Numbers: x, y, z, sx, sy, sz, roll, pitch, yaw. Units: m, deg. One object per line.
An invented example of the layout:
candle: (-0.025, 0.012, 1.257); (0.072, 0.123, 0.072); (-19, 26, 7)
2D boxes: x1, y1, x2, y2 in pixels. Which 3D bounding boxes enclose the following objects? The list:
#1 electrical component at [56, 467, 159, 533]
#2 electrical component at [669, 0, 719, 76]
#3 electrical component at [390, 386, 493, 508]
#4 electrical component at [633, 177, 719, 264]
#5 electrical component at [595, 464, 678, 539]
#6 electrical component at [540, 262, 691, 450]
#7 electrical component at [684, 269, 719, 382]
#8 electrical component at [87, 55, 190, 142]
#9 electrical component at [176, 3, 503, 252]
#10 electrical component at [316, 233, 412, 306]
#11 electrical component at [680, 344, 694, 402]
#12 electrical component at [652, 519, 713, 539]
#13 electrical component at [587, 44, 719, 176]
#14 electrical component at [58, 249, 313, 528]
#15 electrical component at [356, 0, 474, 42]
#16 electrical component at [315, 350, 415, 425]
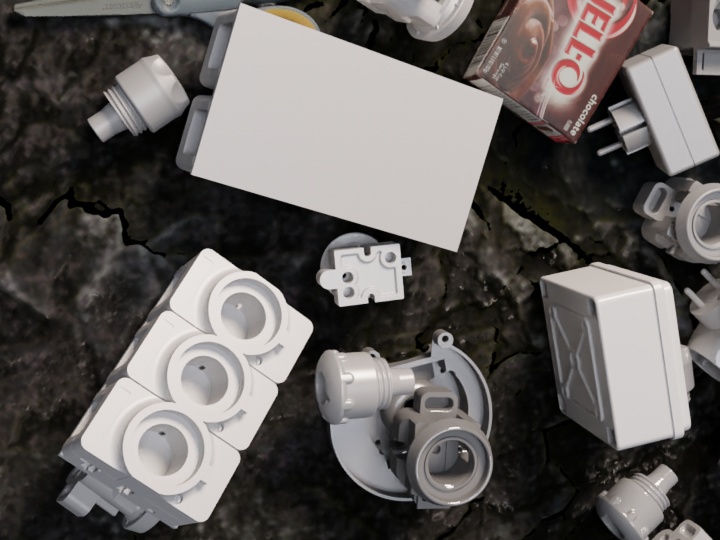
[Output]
electrical component: (-0.151, 0.135, 0.707); (0.057, 0.058, 0.078); (41, 62, -16)
electrical component: (0.290, -0.177, 0.772); (0.121, 0.063, 0.078); (-1, 97, -13)
electrical component: (0.053, 0.121, 0.705); (0.058, 0.057, 0.078); (2, 96, -14)
electrical component: (0.247, -0.035, 0.782); (0.078, 0.057, 0.058); (29, 90, -15)
electrical component: (0.211, 0.172, 0.807); (0.062, 0.048, 0.048); (-40, 104, -13)
electrical component: (0.175, 0.057, 0.751); (0.056, 0.109, 0.108); (-12, 99, -9)
electrical component: (0.274, 0.033, 0.804); (0.079, 0.044, 0.077); (43, 86, -15)
electrical component: (-0.144, -0.106, 0.689); (0.062, 0.043, 0.043); (-35, 103, -5)
electrical component: (-0.014, -0.089, 0.701); (0.186, 0.060, 0.105); (15, 93, -23)
electrical component: (0.000, 0.000, 0.729); (0.066, 0.055, 0.048); (-7, 98, -12)
electrical component: (0.227, 0.087, 0.800); (0.043, 0.043, 0.062); (-12, 101, -12)
electrical component: (0.245, 0.239, 0.816); (0.078, 0.058, 0.057); (-45, 101, -5)
electrical component: (0.201, -0.107, 0.768); (0.076, 0.047, 0.083); (-24, 101, 9)
electrical component: (-0.106, 0.073, 0.679); (0.089, 0.062, 0.150); (37, 61, -15)
electrical component: (0.038, -0.187, 0.709); (0.057, 0.078, 0.058); (25, 91, -36)
electrical component: (0.004, 0.074, 0.695); (0.062, 0.048, 0.048); (-2, 97, -20)
